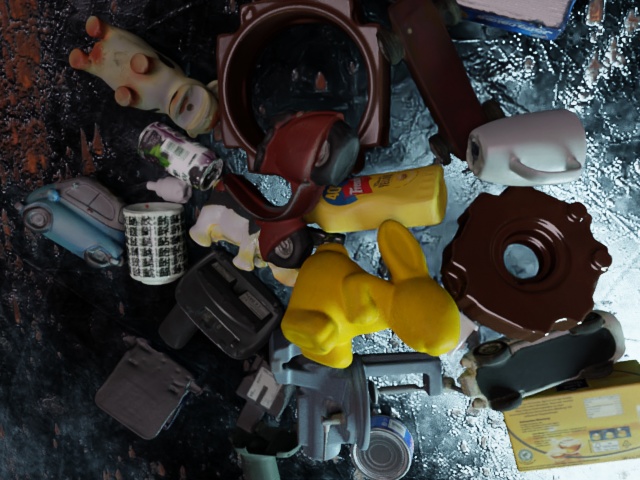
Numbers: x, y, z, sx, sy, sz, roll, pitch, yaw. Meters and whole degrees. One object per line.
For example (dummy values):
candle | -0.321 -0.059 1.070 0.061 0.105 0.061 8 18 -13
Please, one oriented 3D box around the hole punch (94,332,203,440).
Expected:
hole punch | -0.249 0.217 0.798 0.142 0.092 0.116 34 79 8

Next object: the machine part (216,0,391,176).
machine part | -0.019 -0.178 0.643 0.202 0.087 0.200 2 102 13

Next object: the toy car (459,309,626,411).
toy car | 0.260 0.140 0.632 0.202 0.056 0.073 -18 96 -3

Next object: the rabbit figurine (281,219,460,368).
rabbit figurine | 0.066 0.068 0.575 0.173 0.162 0.121 9 147 25

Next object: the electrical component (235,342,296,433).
electrical component | -0.076 0.213 0.762 0.075 0.048 0.119 26 107 9

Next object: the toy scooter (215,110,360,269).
toy scooter | -0.046 -0.069 0.592 0.135 0.075 0.183 30 107 18

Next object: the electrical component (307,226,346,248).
electrical component | -0.001 -0.002 0.671 0.063 0.094 0.021 13 99 8

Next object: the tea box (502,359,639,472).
tea box | 0.312 0.213 0.651 0.170 0.068 0.098 -13 98 18

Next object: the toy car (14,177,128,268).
toy car | -0.324 -0.034 0.747 0.162 0.109 0.103 32 90 -3

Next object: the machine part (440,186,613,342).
machine part | 0.227 0.023 0.600 0.179 0.056 0.179 0 73 1

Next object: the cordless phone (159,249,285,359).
cordless phone | -0.151 0.118 0.754 0.146 0.089 0.184 44 119 5

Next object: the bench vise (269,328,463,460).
bench vise | 0.056 0.170 0.688 0.241 0.129 0.223 -2 92 -6

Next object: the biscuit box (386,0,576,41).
biscuit box | 0.171 -0.274 0.586 0.203 0.059 0.062 18 105 10

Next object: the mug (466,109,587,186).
mug | 0.219 -0.089 0.576 0.107 0.110 0.080 -6 131 -4

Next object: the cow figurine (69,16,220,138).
cow figurine | -0.203 -0.195 0.680 0.195 0.127 0.085 36 108 19

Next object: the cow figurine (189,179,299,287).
cow figurine | -0.080 -0.009 0.708 0.167 0.068 0.098 28 100 6

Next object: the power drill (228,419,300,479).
power drill | -0.050 0.369 0.780 0.232 0.086 0.207 1 110 17

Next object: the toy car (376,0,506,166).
toy car | 0.134 -0.175 0.591 0.089 0.053 0.202 -33 117 8
